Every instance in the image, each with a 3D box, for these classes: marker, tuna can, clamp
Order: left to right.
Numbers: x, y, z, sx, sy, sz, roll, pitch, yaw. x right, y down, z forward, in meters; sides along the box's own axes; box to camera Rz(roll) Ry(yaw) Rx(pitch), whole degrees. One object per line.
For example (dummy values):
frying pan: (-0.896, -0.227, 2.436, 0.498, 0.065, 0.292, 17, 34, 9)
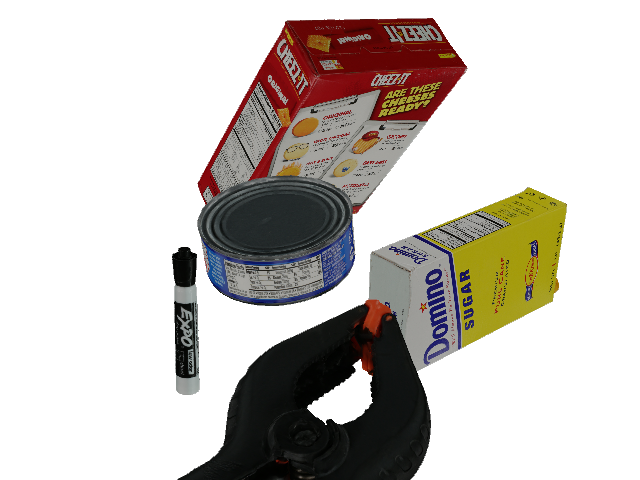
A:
marker: (-0.104, 0.062, 0.824, 0.020, 0.121, 0.020, 1, 22, -1)
tuna can: (-0.023, -0.001, 0.592, 0.086, 0.034, 0.086, -4, 33, 3)
clamp: (0.001, 0.091, 0.394, 0.120, 0.039, 0.171, 26, 50, 19)

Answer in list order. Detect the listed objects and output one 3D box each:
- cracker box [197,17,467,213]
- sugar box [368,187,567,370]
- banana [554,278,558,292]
cracker box: (0.004, -0.101, 0.949, 0.163, 0.072, 0.214, -10, -30, -36)
sugar box: (0.113, 0.029, 0.809, 0.175, 0.093, 0.048, -24, 36, -37)
banana: (0.165, 0.022, 1.129, 0.198, 0.037, 0.069, 9, 38, 30)
